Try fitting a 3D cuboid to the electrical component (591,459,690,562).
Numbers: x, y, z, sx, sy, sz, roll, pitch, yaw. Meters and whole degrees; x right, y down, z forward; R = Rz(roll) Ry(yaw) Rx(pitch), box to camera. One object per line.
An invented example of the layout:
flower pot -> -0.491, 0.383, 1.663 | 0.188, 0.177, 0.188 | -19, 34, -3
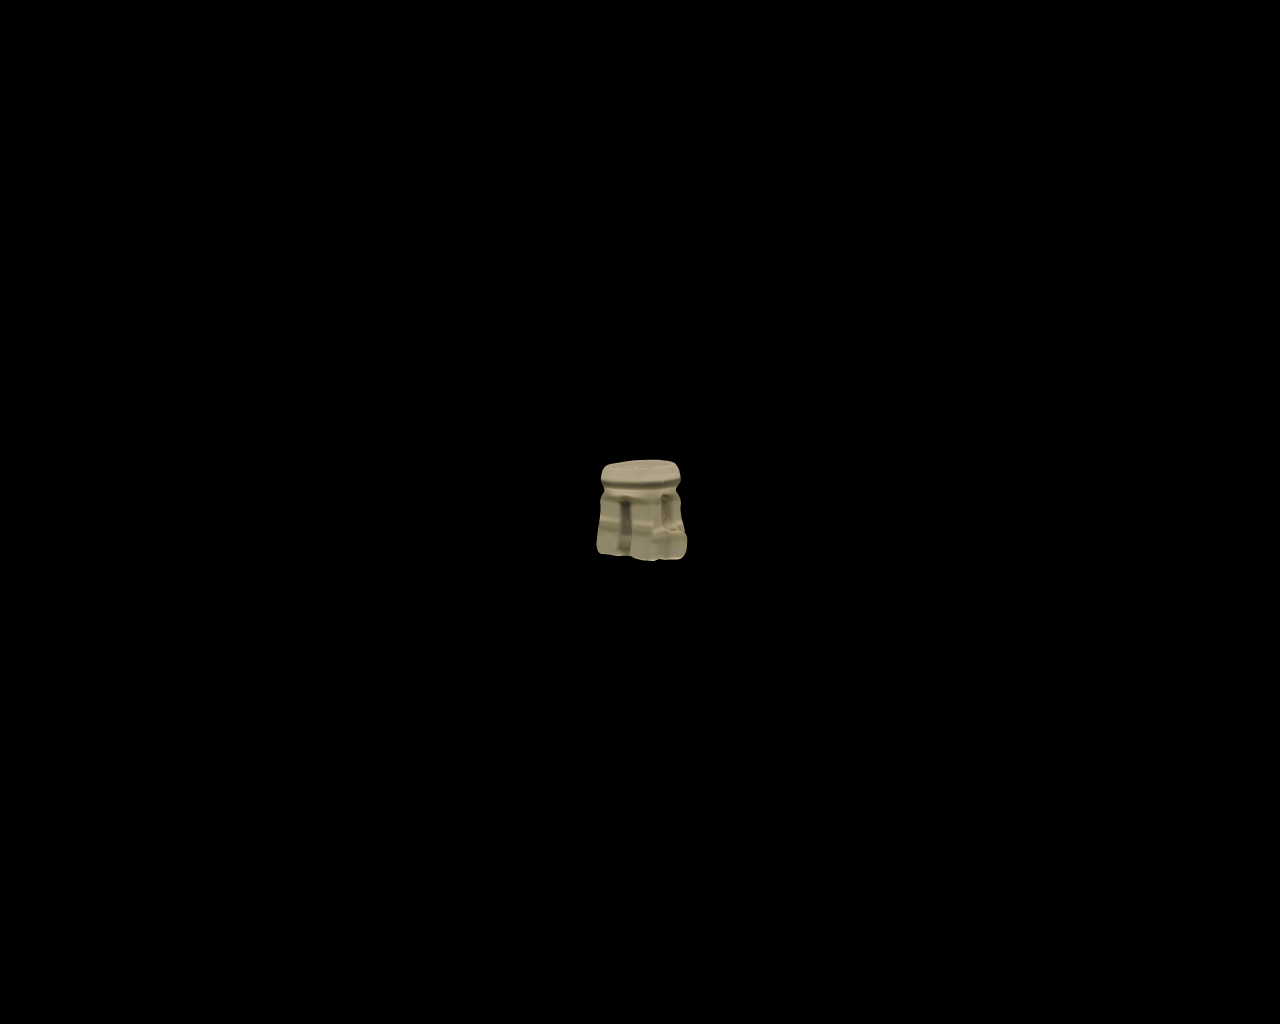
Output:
electrical component -> 0.001, -0.003, 0.650 | 0.066, 0.055, 0.048 | 6, 11, 32
